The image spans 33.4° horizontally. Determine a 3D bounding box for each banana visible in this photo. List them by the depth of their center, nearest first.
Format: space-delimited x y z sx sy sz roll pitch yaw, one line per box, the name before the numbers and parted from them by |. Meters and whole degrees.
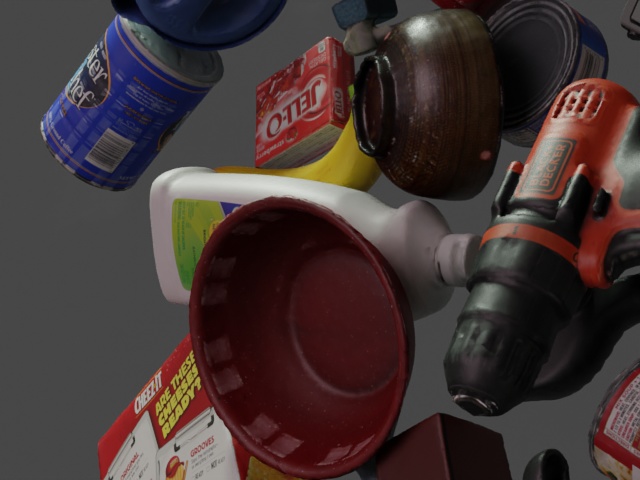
banana | -0.010 -0.048 0.747 0.198 0.037 0.069 -24 91 50

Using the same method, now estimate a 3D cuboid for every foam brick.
foam brick | 0.068 0.141 0.565 0.053 0.051 0.078 -36 48 37

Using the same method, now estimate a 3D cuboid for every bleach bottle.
bleach bottle | -0.005 0.001 0.688 0.251 0.067 0.102 1 99 42

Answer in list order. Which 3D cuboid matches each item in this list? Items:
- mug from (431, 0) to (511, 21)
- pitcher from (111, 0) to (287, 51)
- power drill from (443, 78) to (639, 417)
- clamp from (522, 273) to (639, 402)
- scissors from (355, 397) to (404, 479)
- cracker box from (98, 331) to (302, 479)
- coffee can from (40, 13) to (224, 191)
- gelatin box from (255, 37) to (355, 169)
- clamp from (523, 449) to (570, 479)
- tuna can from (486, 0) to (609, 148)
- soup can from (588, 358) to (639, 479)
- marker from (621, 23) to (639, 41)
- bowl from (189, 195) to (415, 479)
mug | 0.099 -0.179 0.643 0.082 0.093 0.117 -48 23 32
pitcher | -0.102 -0.283 0.925 0.145 0.149 0.243 -61 31 32
power drill | 0.157 0.005 0.454 0.188 0.057 0.184 6 58 37
clamp | 0.140 0.031 0.540 0.172 0.039 0.120 -53 35 15
scissors | 0.023 0.149 0.645 0.096 0.016 0.202 -28 52 42
cracker box | -0.069 0.183 0.692 0.164 0.072 0.214 -49 41 32
coffee can | -0.166 -0.127 0.938 0.140 0.102 0.103 -46 43 27
gelatin box | -0.012 -0.098 0.794 0.089 0.030 0.073 -27 55 43
clamp | 0.108 0.214 0.490 0.210 0.036 0.165 -59 40 15
tuna can | 0.124 -0.098 0.624 0.086 0.033 0.086 -26 54 42
soup can | 0.172 0.097 0.444 0.102 0.068 0.068 37 103 51
marker | 0.191 -0.167 0.587 0.020 0.020 0.121 14 85 53
bowl | -0.001 0.052 0.615 0.162 0.055 0.162 7 101 39
